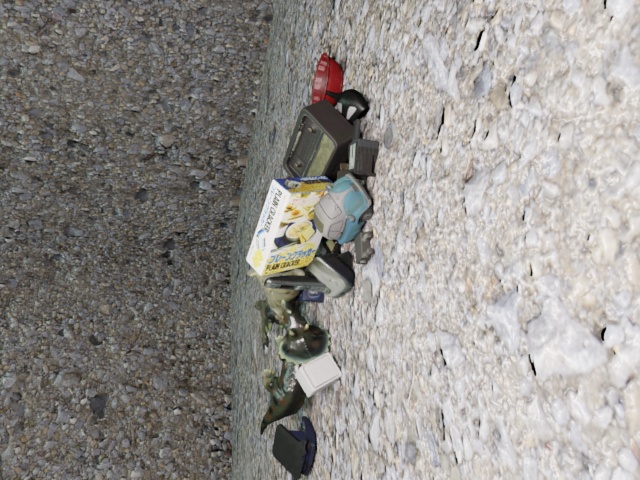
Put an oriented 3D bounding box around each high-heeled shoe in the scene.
[{"bbox_3d":[0.063,-0.245,1.272,0.145,0.086,0.248,38,147,37],"label":"high-heeled shoe"}]

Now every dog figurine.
[{"bbox_3d":[-0.083,0.144,1.398,0.173,0.121,0.190,14,132,51],"label":"dog figurine"}]

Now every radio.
[{"bbox_3d":[-0.007,-0.207,1.257,0.131,0.073,0.229,52,147,14],"label":"radio"}]

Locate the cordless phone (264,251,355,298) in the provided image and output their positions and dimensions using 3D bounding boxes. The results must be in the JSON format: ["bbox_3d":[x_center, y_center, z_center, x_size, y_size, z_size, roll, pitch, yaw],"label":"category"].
[{"bbox_3d":[-0.027,0.080,1.200,0.146,0.184,0.088,131,137,-66],"label":"cordless phone"}]

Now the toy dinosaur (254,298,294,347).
[{"bbox_3d":[-0.113,0.144,1.698,0.199,0.105,0.470,-131,53,-60],"label":"toy dinosaur"}]

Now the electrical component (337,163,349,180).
[{"bbox_3d":[0.064,-0.123,1.218,0.078,0.045,0.102,60,-150,-64],"label":"electrical component"}]

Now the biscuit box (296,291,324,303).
[{"bbox_3d":[-0.041,0.137,1.489,0.203,0.059,0.062,167,108,-75],"label":"biscuit box"}]

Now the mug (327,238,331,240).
[{"bbox_3d":[0.028,-0.060,1.274,0.107,0.081,0.109,-114,32,-44],"label":"mug"}]

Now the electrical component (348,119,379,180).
[{"bbox_3d":[0.089,-0.189,1.128,0.075,0.048,0.119,169,106,-75],"label":"electrical component"}]

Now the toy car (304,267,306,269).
[{"bbox_3d":[-0.073,0.057,1.505,0.202,0.089,0.053,39,105,53],"label":"toy car"}]

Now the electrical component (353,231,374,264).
[{"bbox_3d":[0.088,0.019,1.108,0.094,0.021,0.063,129,143,-64],"label":"electrical component"}]

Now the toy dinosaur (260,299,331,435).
[{"bbox_3d":[-0.073,0.350,1.349,0.192,0.131,0.404,-132,54,-77],"label":"toy dinosaur"}]

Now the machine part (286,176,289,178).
[{"bbox_3d":[-0.068,-0.075,1.401,0.179,0.056,0.179,-176,90,-67],"label":"machine part"}]

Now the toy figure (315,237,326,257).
[{"bbox_3d":[-0.002,-0.004,1.389,0.058,0.064,0.154,4,84,41],"label":"toy figure"}]

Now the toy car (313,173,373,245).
[{"bbox_3d":[0.036,-0.056,1.130,0.109,0.103,0.161,59,149,27],"label":"toy car"}]

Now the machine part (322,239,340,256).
[{"bbox_3d":[0.024,0.051,1.320,0.084,0.039,0.138,-136,54,-62],"label":"machine part"}]

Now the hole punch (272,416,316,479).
[{"bbox_3d":[-0.051,0.529,1.376,0.116,0.092,0.142,33,117,42],"label":"hole punch"}]
